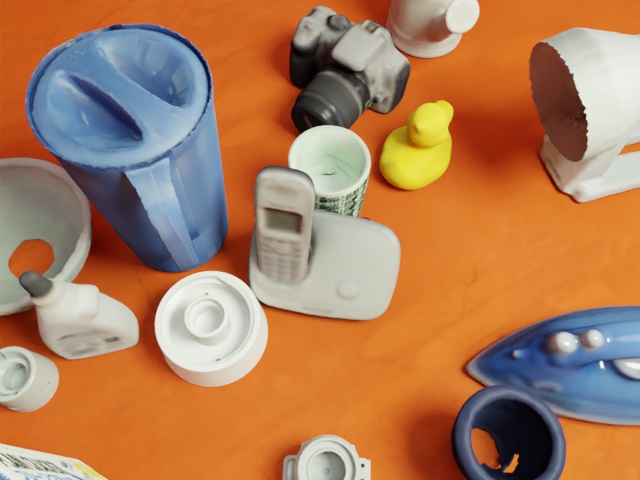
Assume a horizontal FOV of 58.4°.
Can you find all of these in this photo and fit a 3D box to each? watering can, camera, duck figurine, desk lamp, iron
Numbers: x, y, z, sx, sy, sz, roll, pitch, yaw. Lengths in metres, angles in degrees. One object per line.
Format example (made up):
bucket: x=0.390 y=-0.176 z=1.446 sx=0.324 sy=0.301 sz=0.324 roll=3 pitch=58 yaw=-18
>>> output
watering can: x=0.144 y=-0.313 z=0.672 sx=0.101 sy=0.194 sz=0.172 roll=-28 pitch=69 yaw=-14
camera: x=0.015 y=-0.190 z=0.662 sx=0.143 sy=0.101 sz=0.137 roll=33 pitch=68 yaw=12
duck figurine: x=0.112 y=-0.112 z=0.639 sx=0.077 sy=0.086 sz=0.105 roll=37 pitch=69 yaw=14
desk lamp: x=0.303 y=-0.135 z=0.587 sx=0.203 sy=0.213 sz=0.118 roll=-15 pitch=67 yaw=-9
iron: x=0.276 y=0.102 z=0.517 sx=0.258 sy=0.141 sz=0.118 roll=-1 pitch=65 yaw=-3

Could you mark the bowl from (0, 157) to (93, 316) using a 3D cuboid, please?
bowl: x=-0.303 y=0.005 z=0.574 sx=0.167 sy=0.075 sz=0.167 roll=1 pitch=65 yaw=-2

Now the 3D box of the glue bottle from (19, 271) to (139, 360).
glue bottle: x=-0.215 y=0.063 z=0.497 sx=0.078 sy=0.173 sz=0.037 roll=-11 pitch=66 yaw=-7

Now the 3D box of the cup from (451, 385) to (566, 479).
cup: x=0.157 y=0.192 z=0.496 sx=0.092 sy=0.095 sz=0.117 roll=-14 pitch=67 yaw=-8

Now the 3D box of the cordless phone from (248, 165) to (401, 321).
cordless phone: x=0.005 y=0.002 z=0.527 sx=0.147 sy=0.185 sz=0.094 roll=7 pitch=65 yaw=1
